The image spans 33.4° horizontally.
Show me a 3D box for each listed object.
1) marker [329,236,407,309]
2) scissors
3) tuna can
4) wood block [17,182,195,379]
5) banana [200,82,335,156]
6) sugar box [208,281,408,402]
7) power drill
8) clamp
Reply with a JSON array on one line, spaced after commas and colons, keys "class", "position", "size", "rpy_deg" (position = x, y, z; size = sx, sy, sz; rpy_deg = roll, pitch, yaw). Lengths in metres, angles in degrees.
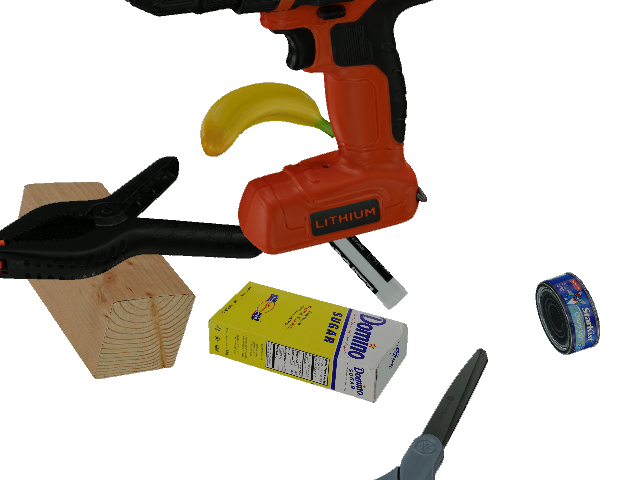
[{"class": "marker", "position": [0.015, -0.001, 0.755], "size": [0.020, 0.121, 0.020], "rpy_deg": [-42, -2, -2]}, {"class": "scissors", "position": [0.070, 0.131, 0.591], "size": [0.096, 0.016, 0.201], "rpy_deg": [24, 45, 36]}, {"class": "tuna can", "position": [0.268, 0.080, 1.161], "size": [0.033, 0.086, 0.086], "rpy_deg": [-17, 3, -10]}, {"class": "wood block", "position": [-0.220, 0.033, 1.058], "size": [0.090, 0.091, 0.206], "rpy_deg": [-4, 36, -40]}, {"class": "banana", "position": [-0.057, -0.119, 1.008], "size": [0.070, 0.037, 0.197], "rpy_deg": [42, 33, 22]}, {"class": "sugar box", "position": [-0.011, 0.095, 1.040], "size": [0.176, 0.048, 0.093], "rpy_deg": [11, 28, 20]}, {"class": "power drill", "position": [-0.010, -0.087, 0.571], "size": [0.184, 0.188, 0.057], "rpy_deg": [-13, 36, -18]}, {"class": "clamp", "position": [-0.158, -0.006, 0.838], "size": [0.209, 0.036, 0.165], "rpy_deg": [-21, 37, -35]}]
